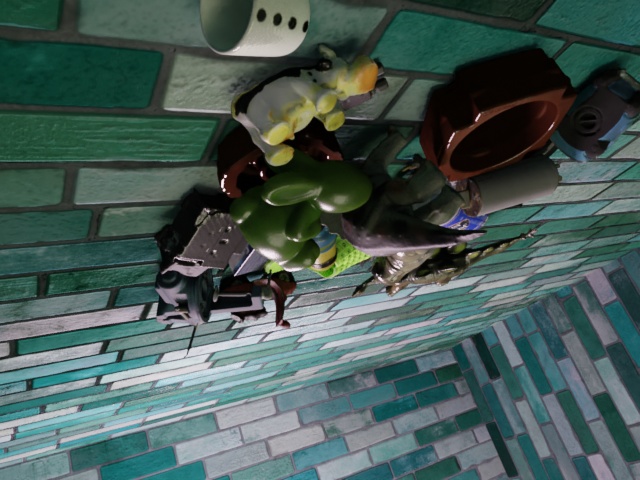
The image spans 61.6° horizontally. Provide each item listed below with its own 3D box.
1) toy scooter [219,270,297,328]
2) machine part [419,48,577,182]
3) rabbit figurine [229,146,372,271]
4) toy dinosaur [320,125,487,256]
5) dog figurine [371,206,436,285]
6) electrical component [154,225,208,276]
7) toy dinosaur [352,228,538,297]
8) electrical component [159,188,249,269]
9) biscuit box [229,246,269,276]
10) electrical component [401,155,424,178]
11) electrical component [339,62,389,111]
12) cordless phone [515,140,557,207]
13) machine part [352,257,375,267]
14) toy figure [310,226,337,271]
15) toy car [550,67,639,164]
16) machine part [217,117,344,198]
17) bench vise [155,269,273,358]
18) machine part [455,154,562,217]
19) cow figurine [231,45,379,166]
[{"bbox_3d":[-0.128,0.138,1.176,0.184,0.135,0.075,-8,157,-24],"label":"toy scooter"},{"bbox_3d":[0.262,-0.185,0.821,0.201,0.087,0.200,-16,157,-6],"label":"machine part"},{"bbox_3d":[-0.022,-0.060,0.700,0.170,0.121,0.159,-26,140,24],"label":"rabbit figurine"},{"bbox_3d":[0.089,-0.041,0.763,0.192,0.131,0.405,-45,-164,14],"label":"toy dinosaur"},{"bbox_3d":[0.163,0.027,1.118,0.172,0.121,0.190,11,125,-50],"label":"dog figurine"},{"bbox_3d":[-0.216,0.022,0.910,0.048,0.075,0.119,-34,150,32],"label":"electrical component"},{"bbox_3d":[0.301,0.059,1.353,0.472,0.105,0.198,-20,169,3],"label":"toy dinosaur"},{"bbox_3d":[-0.165,-0.015,0.847,0.134,0.058,0.115,9,125,-50],"label":"electrical component"},{"bbox_3d":[-0.103,-0.010,0.941,0.063,0.059,0.202,-13,158,-36],"label":"biscuit box"},{"bbox_3d":[0.168,-0.114,0.967,0.078,0.045,0.102,-41,173,-31],"label":"electrical component"},{"bbox_3d":[0.041,-0.194,0.693,0.094,0.021,0.063,-23,158,7],"label":"electrical component"},{"bbox_3d":[0.402,-0.157,1.043,0.146,0.089,0.184,2,138,-42],"label":"cordless phone"},{"bbox_3d":[0.072,0.048,1.267,0.139,0.039,0.084,-16,163,-15],"label":"machine part"},{"bbox_3d":[-0.006,-0.002,1.015,0.082,0.089,0.180,-9,159,-6],"label":"toy figure"},{"bbox_3d":[0.483,-0.220,0.929,0.103,0.109,0.161,-29,159,-48],"label":"toy car"},{"bbox_3d":[-0.058,-0.113,0.757,0.179,0.056,0.179,-16,157,-7],"label":"machine part"},{"bbox_3d":[-0.211,0.119,1.055,0.241,0.129,0.223,-2,138,3],"label":"bench vise"},{"bbox_3d":[0.331,-0.097,0.950,0.243,0.079,0.079,-15,157,-17],"label":"machine part"},{"bbox_3d":[-0.017,-0.171,0.629,0.167,0.098,0.068,-36,154,-10],"label":"cow figurine"}]
